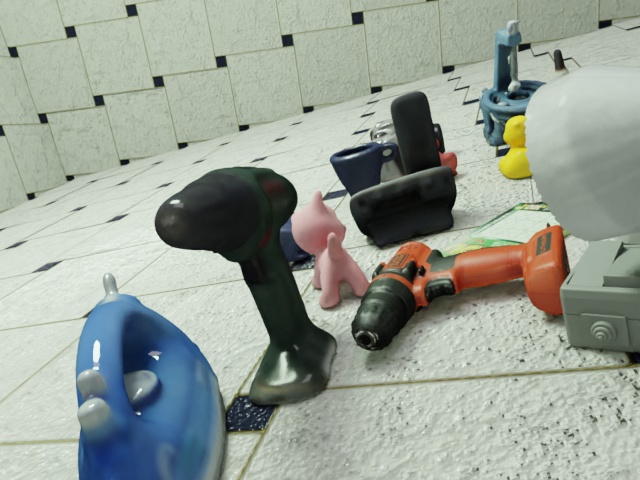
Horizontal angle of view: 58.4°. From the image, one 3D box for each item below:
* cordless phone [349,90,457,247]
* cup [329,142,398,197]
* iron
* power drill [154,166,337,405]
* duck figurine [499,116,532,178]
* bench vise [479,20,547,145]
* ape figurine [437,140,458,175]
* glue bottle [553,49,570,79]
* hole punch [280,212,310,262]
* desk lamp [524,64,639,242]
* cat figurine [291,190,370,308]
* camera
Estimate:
[{"bbox_3d":[0.101,-0.097,0.773,0.147,0.185,0.094,-18,18,-2],"label":"cordless phone"},{"bbox_3d":[0.084,-0.116,0.990,0.117,0.095,0.091,-14,18,11],"label":"cup"},{"bbox_3d":[-0.145,0.121,0.431,0.119,0.141,0.257,-20,18,-9],"label":"iron"},{"bbox_3d":[-0.052,0.031,0.501,0.075,0.209,0.229,-13,19,13],"label":"power drill"},{"bbox_3d":[0.313,-0.149,0.892,0.077,0.086,0.105,-9,20,24],"label":"duck figurine"},{"bbox_3d":[0.327,-0.274,1.031,0.122,0.220,0.206,-25,20,-21],"label":"bench vise"},{"bbox_3d":[0.189,-0.144,0.981,0.076,0.092,0.077,-27,21,-28],"label":"ape figurine"},{"bbox_3d":[0.356,-0.188,0.825,0.037,0.173,0.078,2,26,45],"label":"glue bottle"},{"bbox_3d":[-0.069,-0.015,0.841,0.101,0.091,0.108,-17,18,3],"label":"hole punch"},{"bbox_3d":[0.252,-0.021,0.366,0.118,0.214,0.202,-31,23,-36],"label":"desk lamp"},{"bbox_3d":[0.006,0.002,0.678,0.067,0.118,0.127,-20,18,-7],"label":"cat figurine"},{"bbox_3d":[0.170,-0.190,1.121,0.136,0.101,0.143,-12,19,17],"label":"camera"}]
